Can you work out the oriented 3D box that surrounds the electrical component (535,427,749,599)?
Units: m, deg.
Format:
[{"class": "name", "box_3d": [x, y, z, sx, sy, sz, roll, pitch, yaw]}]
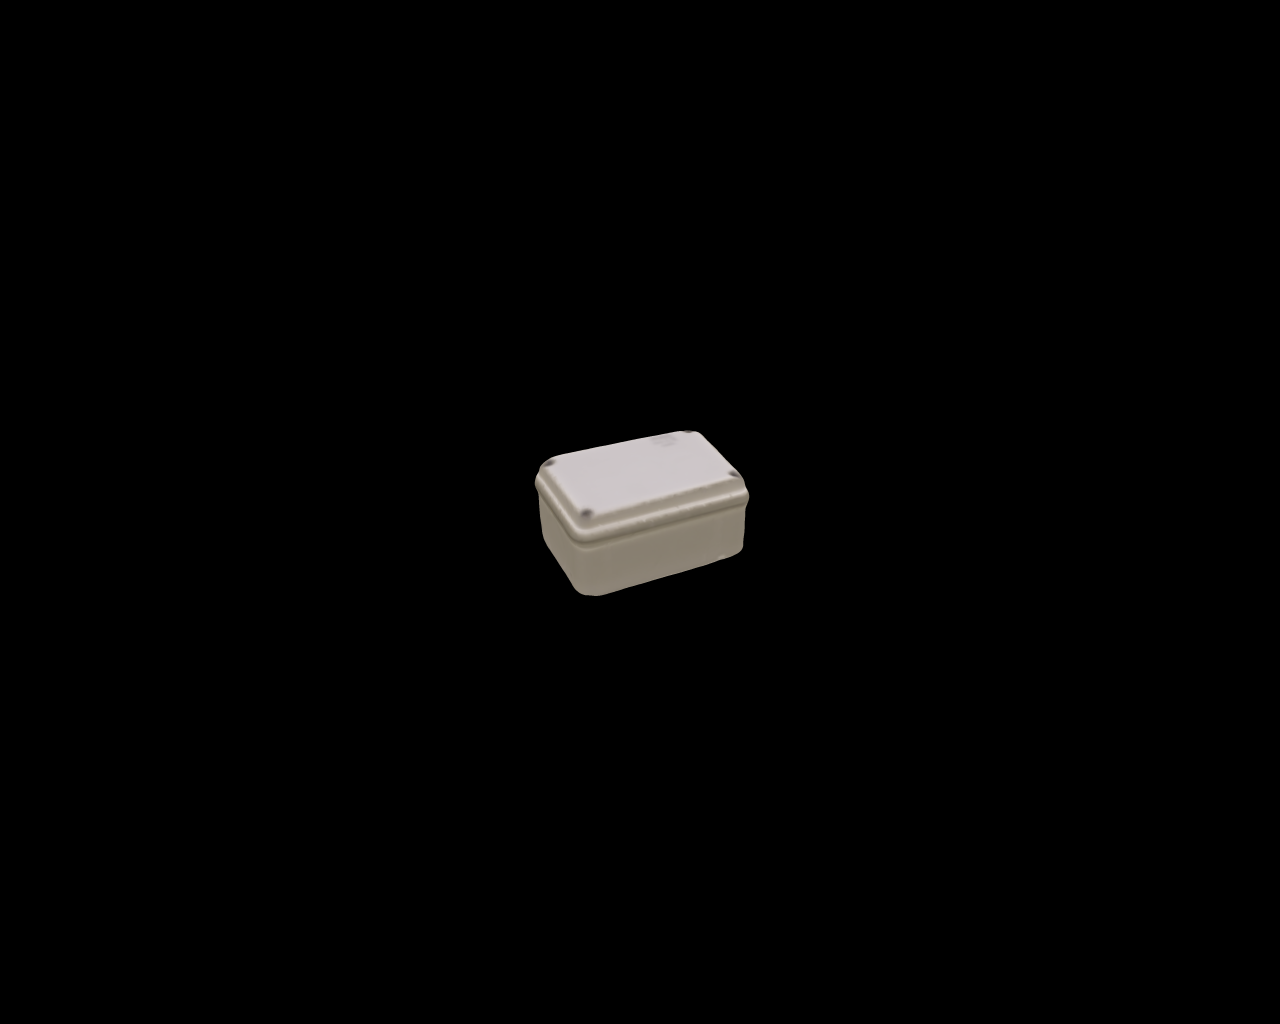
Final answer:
[{"class": "electrical component", "box_3d": [0.001, -0.003, 0.650, 0.113, 0.057, 0.078, -14, 36, -20]}]
